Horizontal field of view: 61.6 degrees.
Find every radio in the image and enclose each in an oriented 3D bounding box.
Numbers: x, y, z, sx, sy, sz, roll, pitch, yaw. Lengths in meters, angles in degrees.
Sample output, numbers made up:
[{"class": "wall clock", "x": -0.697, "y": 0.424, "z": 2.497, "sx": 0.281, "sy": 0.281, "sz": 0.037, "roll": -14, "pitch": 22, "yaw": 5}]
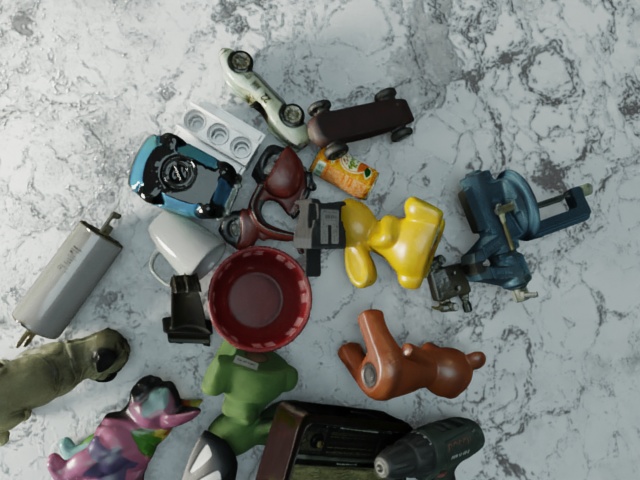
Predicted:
[{"class": "radio", "x": 0.030, "y": 0.313, "z": 0.783, "sx": 0.229, "sy": 0.073, "sz": 0.131, "roll": 19, "pitch": 81, "yaw": -35}]

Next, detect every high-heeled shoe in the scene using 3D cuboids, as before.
[{"class": "high-heeled shoe", "x": -0.223, "y": 0.376, "z": 0.776, "sx": 0.249, "sy": 0.086, "sz": 0.145, "roll": -25, "pitch": 96, "yaw": 7}]

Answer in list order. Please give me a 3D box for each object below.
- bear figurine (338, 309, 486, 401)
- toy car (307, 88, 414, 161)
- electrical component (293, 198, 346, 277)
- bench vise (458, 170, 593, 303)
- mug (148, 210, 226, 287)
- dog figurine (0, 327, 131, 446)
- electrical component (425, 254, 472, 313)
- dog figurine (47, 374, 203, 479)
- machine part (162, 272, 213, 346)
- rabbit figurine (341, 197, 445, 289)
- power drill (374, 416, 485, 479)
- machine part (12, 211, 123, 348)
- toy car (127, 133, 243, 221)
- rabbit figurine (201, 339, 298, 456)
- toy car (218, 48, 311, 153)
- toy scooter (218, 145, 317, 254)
[{"class": "bear figurine", "x": 0.149, "y": 0.187, "z": 0.844, "sx": 0.196, "sy": 0.120, "sz": 0.132, "roll": 0, "pitch": 41, "yaw": -30}, {"class": "toy car", "x": 0.067, "y": -0.188, "z": 0.866, "sx": 0.202, "sy": 0.053, "sz": 0.089, "roll": -20, "pitch": 82, "yaw": -31}, {"class": "electrical component", "x": -0.002, "y": -0.002, "z": 0.820, "sx": 0.075, "sy": 0.048, "sz": 0.119, "roll": 6, "pitch": 86, "yaw": -40}, {"class": "bench vise", "x": 0.335, "y": -0.024, "z": 0.857, "sx": 0.241, "sy": 0.128, "sz": 0.223, "roll": -19, "pitch": 73, "yaw": -7}, {"class": "mug", "x": -0.219, "y": 0.013, "z": 0.831, "sx": 0.107, "sy": 0.080, "sz": 0.109, "roll": 41, "pitch": 83, "yaw": 10}, {"class": "dog figurine", "x": -0.381, "y": 0.188, "z": 0.756, "sx": 0.191, "sy": 0.172, "sz": 0.121, "roll": -24, "pitch": 99, "yaw": 0}, {"class": "electrical component", "x": 0.209, "y": 0.074, "z": 0.881, "sx": 0.078, "sy": 0.045, "sz": 0.102, "roll": -8, "pitch": 86, "yaw": -5}, {"class": "dog figurine", "x": -0.267, "y": 0.310, "z": 0.788, "sx": 0.219, "sy": 0.108, "sz": 0.191, "roll": -23, "pitch": 88, "yaw": -10}, {"class": "machine part", "x": -0.201, "y": 0.110, "z": 0.810, "sx": 0.084, "sy": 0.039, "sz": 0.138, "roll": 10, "pitch": 127, "yaw": 0}, {"class": "rabbit figurine", "x": 0.097, "y": -0.001, "z": 0.856, "sx": 0.173, "sy": 0.122, "sz": 0.162, "roll": 23, "pitch": 95, "yaw": 14}, {"class": "power drill", "x": 0.163, "y": 0.374, "z": 0.800, "sx": 0.232, "sy": 0.086, "sz": 0.207, "roll": -10, "pitch": 94, "yaw": -43}, {"class": "machine part", "x": -0.377, "y": 0.059, "z": 0.808, "sx": 0.079, "sy": 0.079, "sz": 0.243, "roll": 35, "pitch": 84, "yaw": -2}, {"class": "toy car", "x": -0.199, "y": -0.091, "z": 0.824, "sx": 0.162, "sy": 0.103, "sz": 0.109, "roll": 20, "pitch": 88, "yaw": -4}, {"class": "rabbit figurine", "x": -0.110, "y": 0.252, "z": 0.820, "sx": 0.159, "sy": 0.121, "sz": 0.170, "roll": 18, "pitch": 102, "yaw": -11}, {"class": "toy car", "x": -0.091, "y": -0.224, "z": 0.860, "sx": 0.201, "sy": 0.073, "sz": 0.056, "roll": 45, "pitch": 82, "yaw": -1}, {"class": "toy scooter", "x": -0.063, "y": -0.052, "z": 0.850, "sx": 0.135, "sy": 0.075, "sz": 0.184, "roll": 29, "pitch": 86, "yaw": -4}]
